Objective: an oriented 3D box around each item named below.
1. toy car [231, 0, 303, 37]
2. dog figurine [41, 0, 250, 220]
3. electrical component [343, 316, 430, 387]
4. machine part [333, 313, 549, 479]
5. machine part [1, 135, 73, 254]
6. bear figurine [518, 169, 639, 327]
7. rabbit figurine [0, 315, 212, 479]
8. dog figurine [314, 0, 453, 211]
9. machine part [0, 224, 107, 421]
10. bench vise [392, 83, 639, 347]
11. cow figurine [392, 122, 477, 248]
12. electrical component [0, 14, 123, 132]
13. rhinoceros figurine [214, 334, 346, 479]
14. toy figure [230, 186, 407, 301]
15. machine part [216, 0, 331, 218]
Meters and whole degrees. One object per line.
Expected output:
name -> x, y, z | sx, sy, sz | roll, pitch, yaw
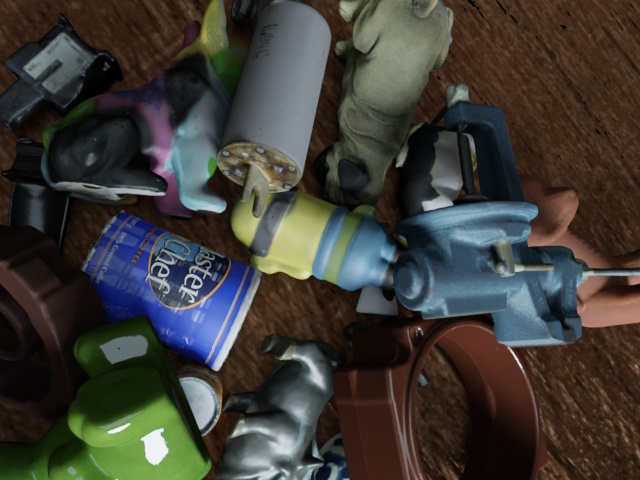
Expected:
toy car -> -0.042, -0.298, 0.584 | 0.089, 0.053, 0.202 | 13, 82, -31
dog figurine -> -0.146, -0.134, 0.513 | 0.191, 0.108, 0.219 | 13, 76, -30
electrical component -> 0.067, 0.126, 0.561 | 0.078, 0.045, 0.102 | -28, 97, -13
machine part -> 0.120, 0.169, 0.508 | 0.201, 0.087, 0.201 | -3, 78, -36
machine part -> -0.264, -0.028, 0.517 | 0.084, 0.039, 0.139 | 10, 80, -15
bear figurine -> 0.276, -0.005, 0.584 | 0.195, 0.132, 0.120 | 55, 47, -5
rabbit figurine -> -0.174, 0.154, 0.378 | 0.170, 0.121, 0.158 | -22, 125, -14
dog figurine -> 0.061, -0.130, 0.531 | 0.121, 0.172, 0.190 | 10, 75, 0
machine part -> -0.254, 0.065, 0.447 | 0.179, 0.179, 0.056 | 48, 36, -3
bench vise -> 0.159, -0.024, 0.483 | 0.224, 0.129, 0.240 | -3, 79, -18
cow figurine -> 0.118, -0.043, 0.581 | 0.098, 0.068, 0.167 | 20, 77, -4
electrical component -> -0.261, -0.151, 0.524 | 0.075, 0.048, 0.119 | 37, 79, -5
rhinoceros figurine -> -0.041, 0.183, 0.525 | 0.112, 0.073, 0.190 | 33, 74, -20
toy figure -> 0.001, -0.005, 0.526 | 0.180, 0.089, 0.082 | 21, 43, 13
machine part -> -0.039, -0.134, 0.496 | 0.079, 0.079, 0.243 | 16, 65, -10
